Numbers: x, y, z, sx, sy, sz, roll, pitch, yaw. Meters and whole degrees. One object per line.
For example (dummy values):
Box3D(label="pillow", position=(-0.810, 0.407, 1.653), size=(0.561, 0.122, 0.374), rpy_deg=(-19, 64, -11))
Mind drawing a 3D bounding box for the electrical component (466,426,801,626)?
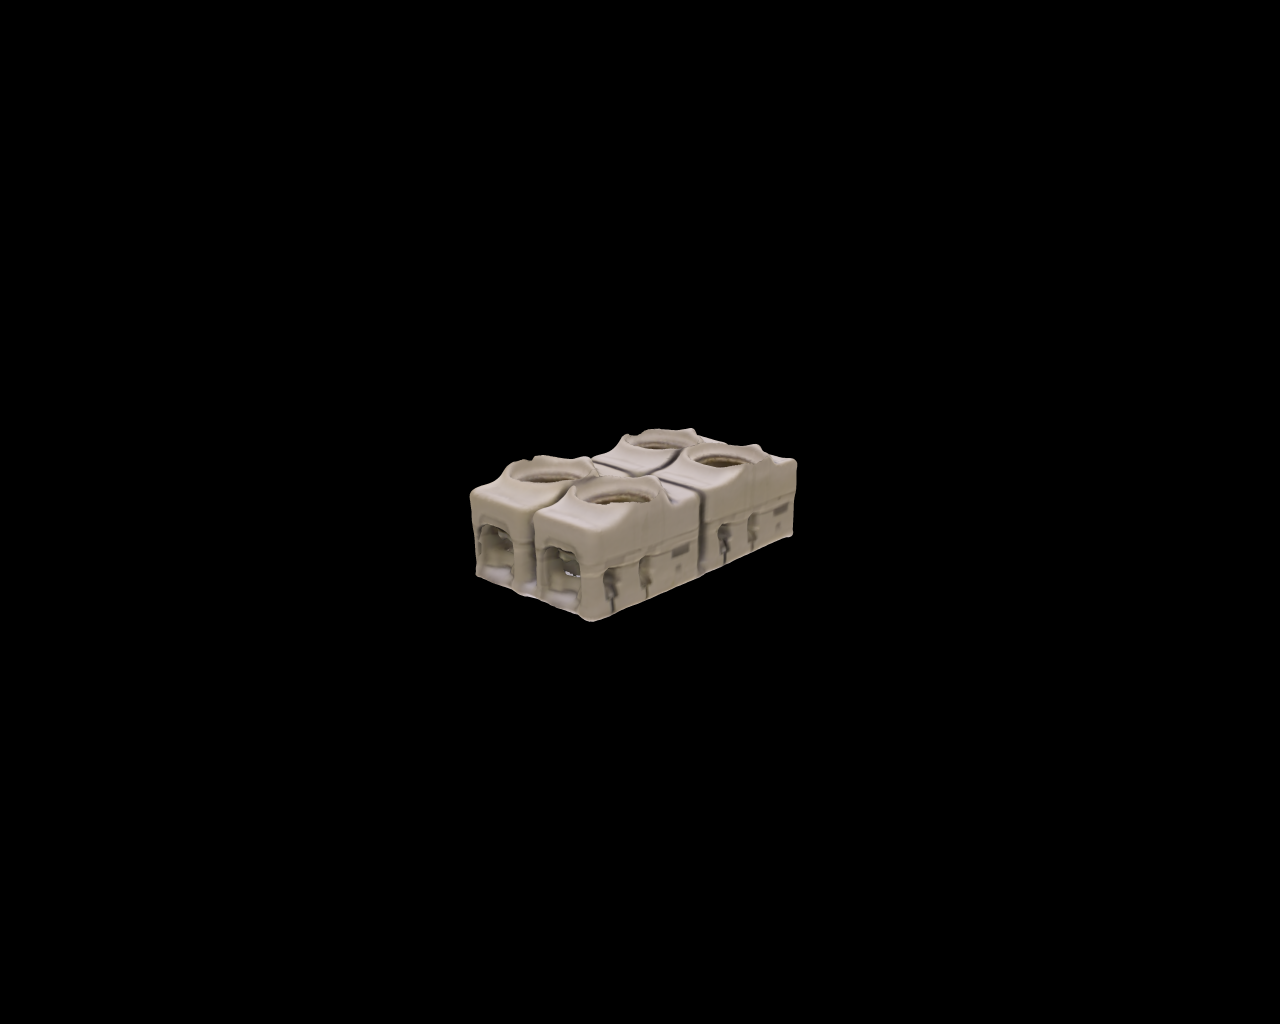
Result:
Box3D(label="electrical component", position=(0.001, -0.003, 0.650), size=(0.105, 0.060, 0.186), rpy_deg=(18, 26, 41))
